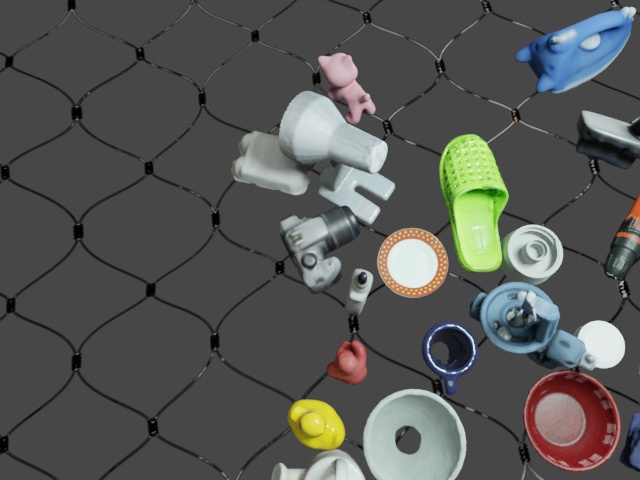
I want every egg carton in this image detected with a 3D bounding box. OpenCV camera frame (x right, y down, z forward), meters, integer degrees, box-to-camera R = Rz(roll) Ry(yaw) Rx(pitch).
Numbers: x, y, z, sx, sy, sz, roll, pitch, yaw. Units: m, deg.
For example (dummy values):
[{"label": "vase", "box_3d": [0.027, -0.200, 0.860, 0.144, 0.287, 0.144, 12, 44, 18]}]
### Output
[{"label": "egg carton", "box_3d": [-0.087, -0.144, 1.079, 0.150, 0.069, 0.107, 13, 75, 4]}]

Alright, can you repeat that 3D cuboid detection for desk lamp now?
[{"label": "desk lamp", "box_3d": [0.037, -0.146, 1.005, 0.203, 0.213, 0.118, 30, 77, 8]}]

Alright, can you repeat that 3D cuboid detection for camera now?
[{"label": "camera", "box_3d": [0.009, 0.004, 1.024, 0.137, 0.101, 0.143, -27, 77, -7]}]

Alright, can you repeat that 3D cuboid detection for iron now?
[{"label": "iron", "box_3d": [0.522, -0.392, 1.109, 0.258, 0.141, 0.118, -26, 76, -7]}]

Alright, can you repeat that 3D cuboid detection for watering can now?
[{"label": "watering can", "box_3d": [0.014, 0.382, 0.874, 0.173, 0.194, 0.101, -8, 75, -2]}]

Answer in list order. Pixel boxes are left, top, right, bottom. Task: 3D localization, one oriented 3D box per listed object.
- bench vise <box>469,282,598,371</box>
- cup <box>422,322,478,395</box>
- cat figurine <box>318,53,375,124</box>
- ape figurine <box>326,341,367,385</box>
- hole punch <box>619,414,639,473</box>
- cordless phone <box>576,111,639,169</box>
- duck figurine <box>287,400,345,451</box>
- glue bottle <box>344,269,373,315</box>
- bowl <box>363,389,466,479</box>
[{"label": "bench vise", "box_3d": [0.362, 0.132, 0.928, 0.207, 0.220, 0.121, 14, 75, 4]}, {"label": "cup", "box_3d": [0.213, 0.203, 0.973, 0.091, 0.095, 0.118, 0, 75, 0]}, {"label": "cat figurine", "box_3d": [0.053, -0.303, 1.097, 0.067, 0.118, 0.127, -37, 78, -9]}, {"label": "ape figurine", "box_3d": [0.047, 0.209, 0.973, 0.078, 0.092, 0.076, -23, 76, -6]}, {"label": "hole punch", "box_3d": [0.567, 0.349, 0.936, 0.108, 0.091, 0.101, 24, 76, 6]}, {"label": "cordless phone", "box_3d": [0.562, -0.215, 1.039, 0.147, 0.185, 0.094, 17, 76, 5]}, {"label": "duck figurine", "box_3d": [-0.007, 0.308, 0.950, 0.104, 0.086, 0.077, 31, 77, 8]}, {"label": "glue bottle", "box_3d": [0.067, 0.079, 0.966, 0.037, 0.173, 0.078, 15, 75, 5]}, {"label": "bowl", "box_3d": [0.152, 0.333, 0.949, 0.167, 0.075, 0.167, 0, 75, 0]}]
